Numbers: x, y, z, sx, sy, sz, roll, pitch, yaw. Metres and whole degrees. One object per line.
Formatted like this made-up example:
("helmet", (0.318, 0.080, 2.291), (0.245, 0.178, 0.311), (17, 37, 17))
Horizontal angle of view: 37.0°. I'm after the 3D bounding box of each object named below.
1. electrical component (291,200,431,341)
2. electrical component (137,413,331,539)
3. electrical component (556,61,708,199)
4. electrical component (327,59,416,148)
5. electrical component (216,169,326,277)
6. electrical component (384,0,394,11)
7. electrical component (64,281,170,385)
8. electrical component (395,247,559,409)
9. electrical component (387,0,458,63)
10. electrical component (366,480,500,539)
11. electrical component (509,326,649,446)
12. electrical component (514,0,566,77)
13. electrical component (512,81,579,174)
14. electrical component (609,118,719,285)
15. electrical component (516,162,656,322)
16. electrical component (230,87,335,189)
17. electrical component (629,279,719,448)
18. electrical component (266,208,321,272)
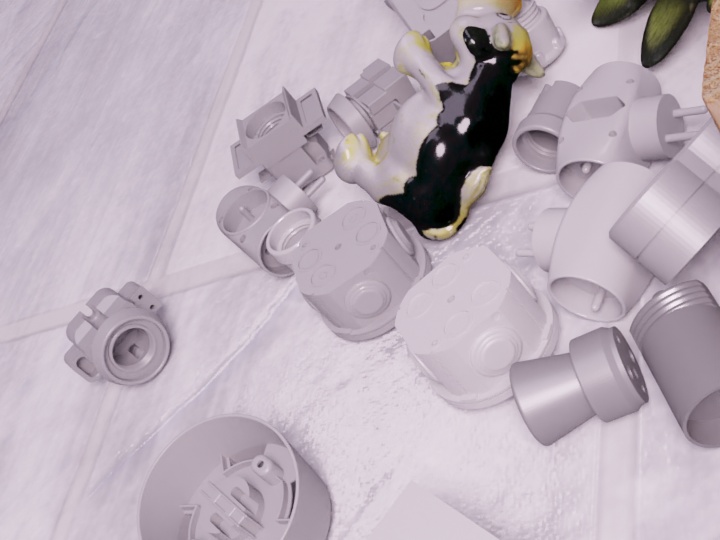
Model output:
("electrical component", (0.000, 0.000, 0.679), (0.080, 0.051, 0.080), (-24, 41, 23))
("electrical component", (-0.068, 0.135, 0.598), (0.099, 0.064, 0.099), (-24, 41, 23))
("electrical component", (0.160, -0.080, 0.619), (0.079, 0.043, 0.077), (-3, 53, 41))
("electrical component", (0.010, -0.120, 0.794), (0.055, 0.048, 0.066), (-38, 36, -7))
("electrical component", (-0.057, -0.042, 0.778), (0.079, 0.044, 0.077), (-46, 37, -5))
("electrical component", (0.056, -0.252, 0.876), (0.089, 0.050, 0.055), (-42, 36, 1))
("electrical component", (-0.173, 0.050, 0.782), (0.078, 0.058, 0.057), (-51, 35, -11))
("electrical component", (0.063, 0.031, 0.587), (0.080, 0.051, 0.080), (-29, 33, 21))
("electrical component", (0.061, -0.209, 0.792), (0.078, 0.057, 0.113), (-36, 62, 9))
("electrical component", (0.020, 0.184, 0.472), (0.150, 0.061, 0.089), (-51, 38, -11))
("electrical component", (0.108, 0.057, 0.532), (0.055, 0.045, 0.045), (-26, 40, 21))
("electrical component", (0.108, -0.167, 0.732), (0.048, 0.062, 0.048), (-26, 28, 16))
("electrical component", (0.121, -0.090, 0.669), (0.040, 0.040, 0.046), (-3, 46, 40))
("electrical component", (0.196, -0.042, 0.540), (0.074, 0.052, 0.138), (42, 73, 11))
("electrical component", (0.122, -0.016, 0.591), (0.079, 0.043, 0.077), (3, 56, 44))
("electrical component", (-0.055, -0.095, 0.811), (0.081, 0.064, 0.042), (-33, 39, 14))
("electrical component", (0.157, 0.039, 0.506), (0.043, 0.043, 0.081), (-32, 38, 14))
("electrical component", (-0.034, -0.013, 0.727), (0.040, 0.046, 0.040), (-24, 41, 23))
